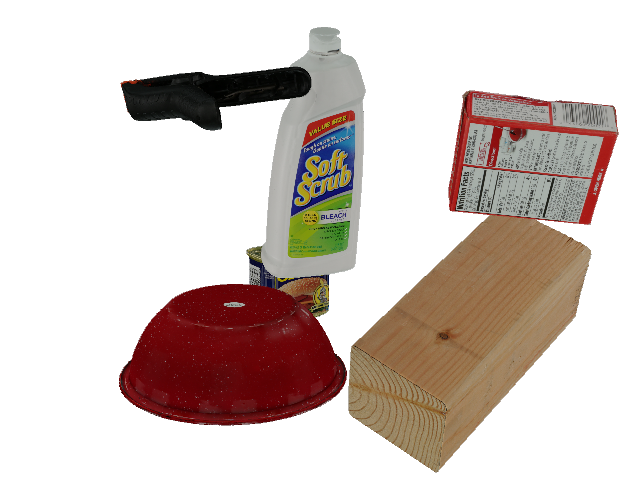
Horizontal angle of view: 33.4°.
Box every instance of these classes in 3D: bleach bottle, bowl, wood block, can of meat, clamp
[{"bbox_3d":[-0.008,-0.088,1.075,0.102,0.251,0.068,-6,28,-14],"label":"bleach bottle"},{"bbox_3d":[-0.061,0.070,0.749,0.162,0.055,0.162,0,16,0],"label":"bowl"},{"bbox_3d":[0.122,0.073,0.863,0.091,0.090,0.205,31,52,28],"label":"wood block"},{"bbox_3d":[-0.036,0.049,1.259,0.101,0.084,0.058,-11,20,-35],"label":"can of meat"},{"bbox_3d":[-0.094,-0.121,0.877,0.120,0.039,0.172,-17,22,-39],"label":"clamp"}]

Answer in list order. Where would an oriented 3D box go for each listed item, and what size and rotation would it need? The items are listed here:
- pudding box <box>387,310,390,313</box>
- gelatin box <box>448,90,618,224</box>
[{"bbox_3d":[0.167,0.121,1.551,0.113,0.039,0.090,-14,21,-19],"label":"pudding box"},{"bbox_3d":[0.124,-0.049,0.635,0.089,0.073,0.030,6,45,4],"label":"gelatin box"}]
